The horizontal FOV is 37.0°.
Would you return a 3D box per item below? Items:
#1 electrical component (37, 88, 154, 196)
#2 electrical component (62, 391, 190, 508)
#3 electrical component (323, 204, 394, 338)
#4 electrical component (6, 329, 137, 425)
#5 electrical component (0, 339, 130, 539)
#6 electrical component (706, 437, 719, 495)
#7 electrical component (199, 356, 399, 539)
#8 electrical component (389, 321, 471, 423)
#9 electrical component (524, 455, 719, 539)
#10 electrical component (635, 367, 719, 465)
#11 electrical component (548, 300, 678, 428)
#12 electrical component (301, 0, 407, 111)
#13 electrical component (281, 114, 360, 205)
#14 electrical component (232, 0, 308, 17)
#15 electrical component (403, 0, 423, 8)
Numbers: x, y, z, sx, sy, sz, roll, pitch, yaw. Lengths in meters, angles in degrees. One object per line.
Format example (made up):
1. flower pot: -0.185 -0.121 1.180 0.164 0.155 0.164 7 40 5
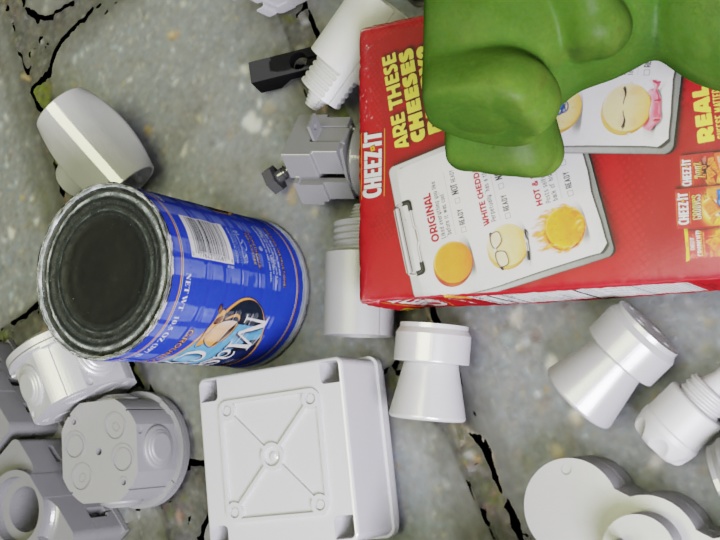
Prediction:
1. electrical component: -0.197 -0.078 0.778 0.077 0.043 0.079 48 136 5
2. electrical component: -0.160 0.122 0.731 0.080 0.051 0.080 -4 82 30
3. electrical component: 0.000 0.000 0.658 0.043 0.043 0.081 -2 82 30
4. electrical component: -0.199 0.069 0.745 0.080 0.080 0.051 -32 75 23
5. electrical component: -0.264 0.152 0.783 0.105 0.060 0.186 -48 63 16
6. electrical component: 0.204 0.095 0.525 0.055 0.045 0.045 -27 71 25
7. electrical component: -0.038 0.113 0.658 0.109 0.056 0.108 -12 78 28
8. electrical component: 0.041 0.059 0.625 0.045 0.045 0.055 2 84 31
9. electrical component: 0.144 0.139 0.538 0.138 0.074 0.052 24 96 30
10. electrical component: 0.173 0.070 0.553 0.061 0.035 0.035 -48 63 13
11. electrical component: 0.135 0.050 0.572 0.055 0.045 0.045 -49 63 16
12. electrical component: -0.008 -0.136 0.680 0.043 0.043 0.081 45 106 27
13. electrical component: -0.012 -0.068 0.668 0.055 0.066 0.048 3 50 23
14. electrical component: -0.072 -0.210 0.681 0.079 0.121 0.063 -18 78 28
15. electrical component: 0.037 -0.182 0.659 0.043 0.043 0.062 -44 66 18
